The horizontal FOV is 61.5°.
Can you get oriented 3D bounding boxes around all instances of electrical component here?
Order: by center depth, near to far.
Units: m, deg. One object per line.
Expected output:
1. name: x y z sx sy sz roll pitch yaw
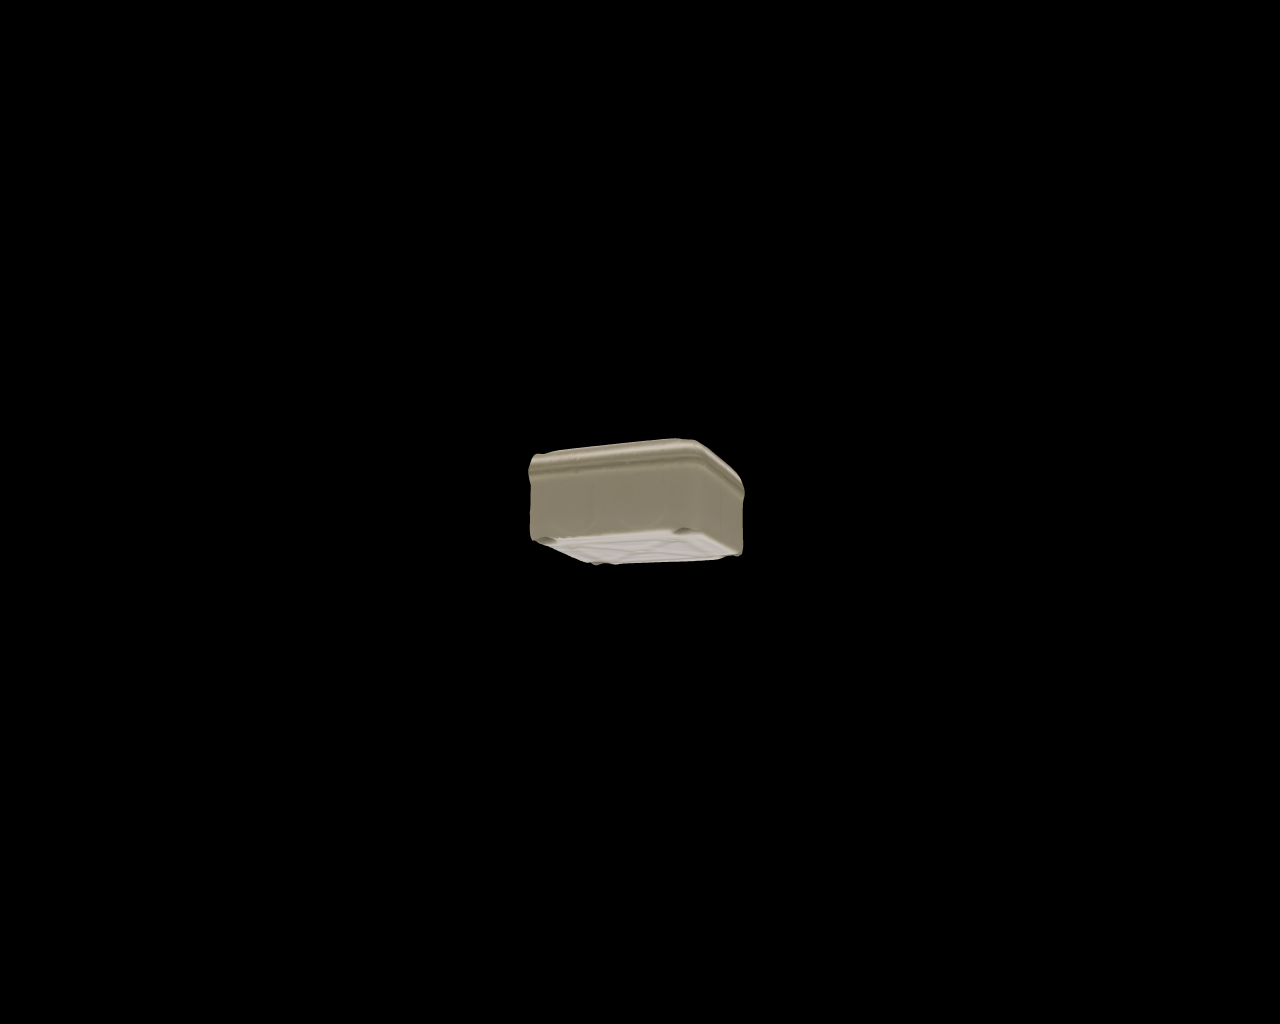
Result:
1. electrical component: 0.001 -0.003 0.650 0.109 0.056 0.108 -4 -12 19
